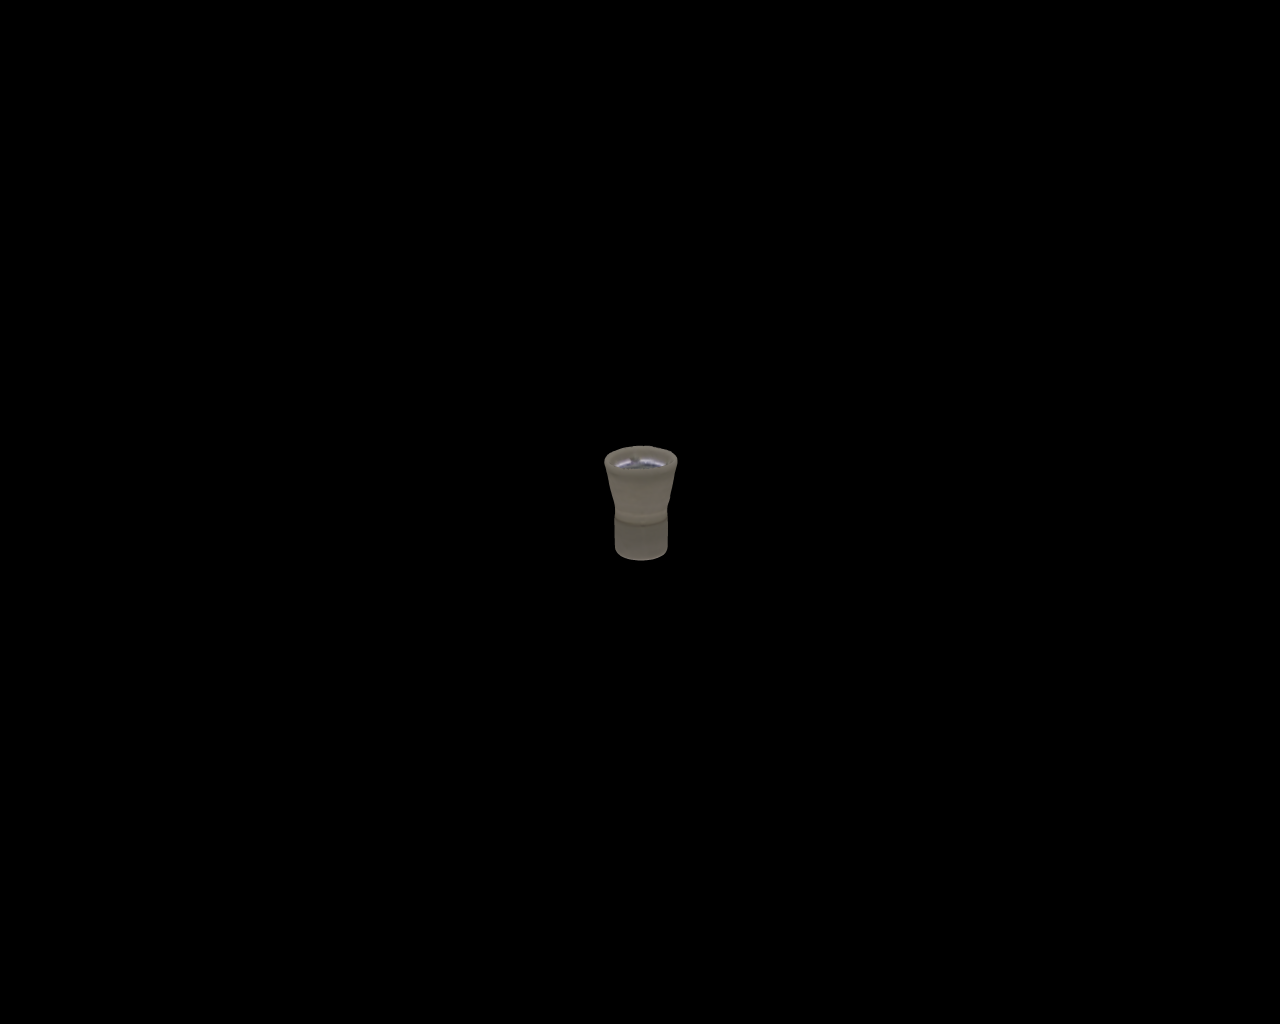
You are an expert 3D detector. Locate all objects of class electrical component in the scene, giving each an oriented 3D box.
[{"bbox_3d":[0.001,-0.003,0.650,0.044,0.065,0.044,0,21,0],"label":"electrical component"}]
